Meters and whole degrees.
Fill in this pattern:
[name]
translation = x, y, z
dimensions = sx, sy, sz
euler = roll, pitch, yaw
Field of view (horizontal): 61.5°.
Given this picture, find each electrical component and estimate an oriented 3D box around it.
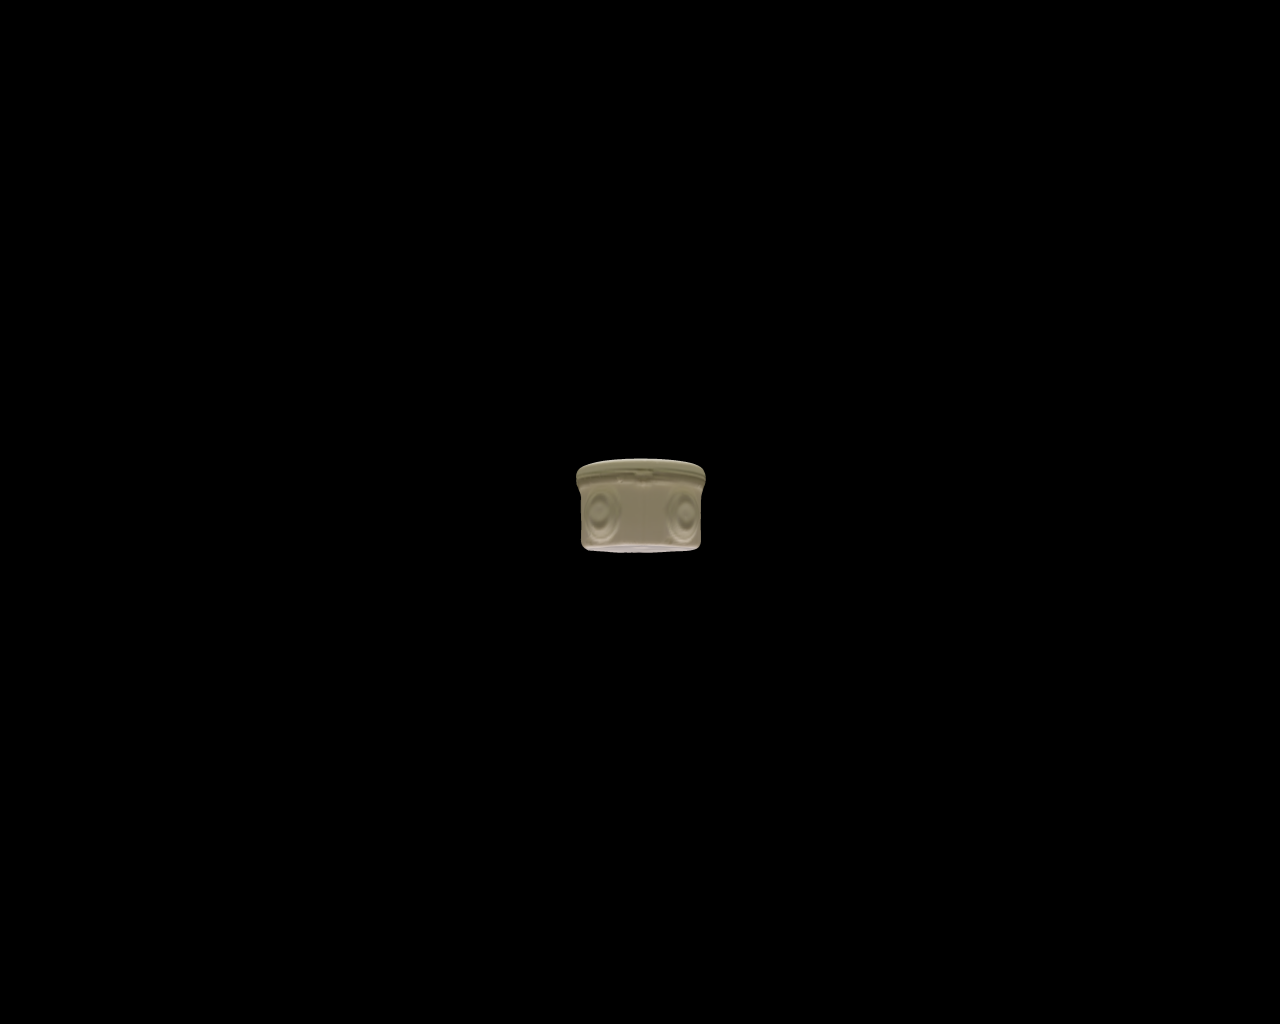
[electrical component]
translation = 0.001, -0.003, 0.650
dimensions = 0.080, 0.051, 0.080
euler = 0, -6, 0
